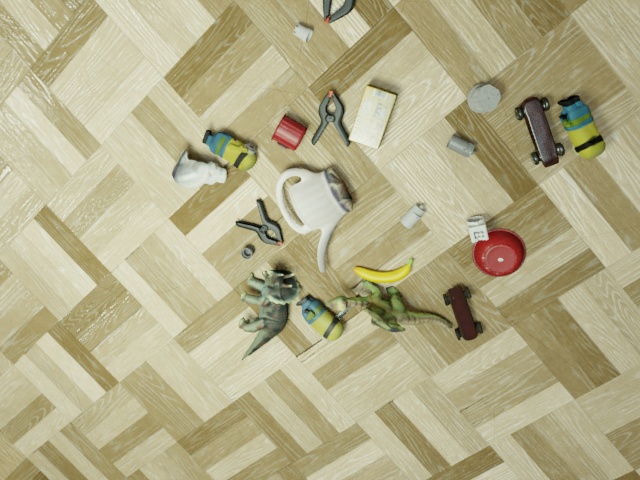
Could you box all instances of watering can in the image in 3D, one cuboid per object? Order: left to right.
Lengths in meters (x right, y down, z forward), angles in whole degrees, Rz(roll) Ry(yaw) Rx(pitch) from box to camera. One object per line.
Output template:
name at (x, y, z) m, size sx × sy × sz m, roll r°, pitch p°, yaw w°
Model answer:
watering can at (0.005, -0.081, 1.616) m, size 0.223 × 0.105 × 0.345 m, roll -26°, pitch 99°, yaw 17°

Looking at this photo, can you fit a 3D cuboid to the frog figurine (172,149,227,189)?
frog figurine at (-0.386, -0.208, 1.652) m, size 0.159 × 0.125 × 0.135 m, roll 29°, pitch 145°, yaw -9°

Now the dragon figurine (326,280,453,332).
dragon figurine at (0.221, 0.239, 1.606) m, size 0.411 × 0.245 × 0.120 m, roll 16°, pitch 107°, yaw 8°
